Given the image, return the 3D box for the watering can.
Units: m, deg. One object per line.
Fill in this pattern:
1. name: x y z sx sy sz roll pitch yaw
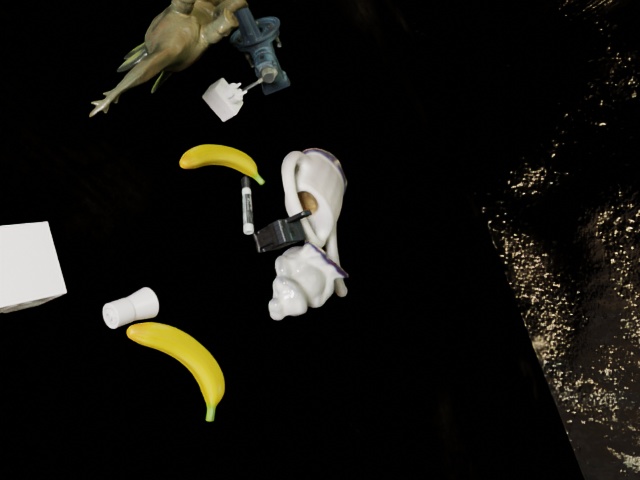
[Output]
1. watering can: 0.003 -0.058 1.147 0.230 0.103 0.341 -70 143 -49

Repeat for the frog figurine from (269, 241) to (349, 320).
1. frog figurine: -0.043 0.091 1.005 0.161 0.124 0.135 -50 131 -16
